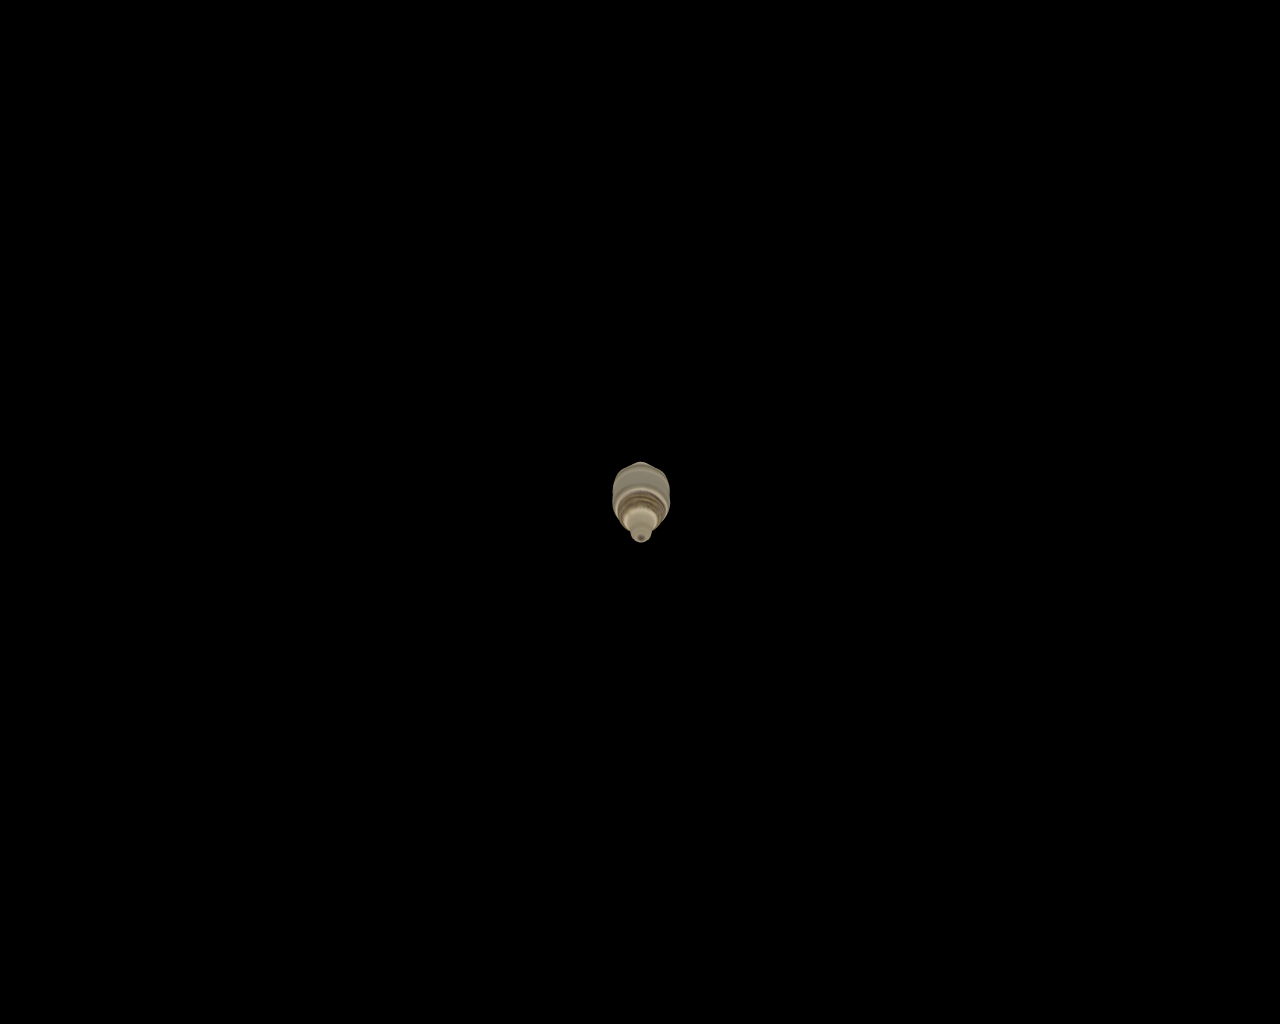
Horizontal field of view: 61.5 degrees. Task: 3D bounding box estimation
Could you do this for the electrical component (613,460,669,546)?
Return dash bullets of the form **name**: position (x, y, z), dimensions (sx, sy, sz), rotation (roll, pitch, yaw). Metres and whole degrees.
- **electrical component**: position (0.001, -0.003, 0.650), dimensions (0.035, 0.035, 0.061), rotation (0, 36, 0)
